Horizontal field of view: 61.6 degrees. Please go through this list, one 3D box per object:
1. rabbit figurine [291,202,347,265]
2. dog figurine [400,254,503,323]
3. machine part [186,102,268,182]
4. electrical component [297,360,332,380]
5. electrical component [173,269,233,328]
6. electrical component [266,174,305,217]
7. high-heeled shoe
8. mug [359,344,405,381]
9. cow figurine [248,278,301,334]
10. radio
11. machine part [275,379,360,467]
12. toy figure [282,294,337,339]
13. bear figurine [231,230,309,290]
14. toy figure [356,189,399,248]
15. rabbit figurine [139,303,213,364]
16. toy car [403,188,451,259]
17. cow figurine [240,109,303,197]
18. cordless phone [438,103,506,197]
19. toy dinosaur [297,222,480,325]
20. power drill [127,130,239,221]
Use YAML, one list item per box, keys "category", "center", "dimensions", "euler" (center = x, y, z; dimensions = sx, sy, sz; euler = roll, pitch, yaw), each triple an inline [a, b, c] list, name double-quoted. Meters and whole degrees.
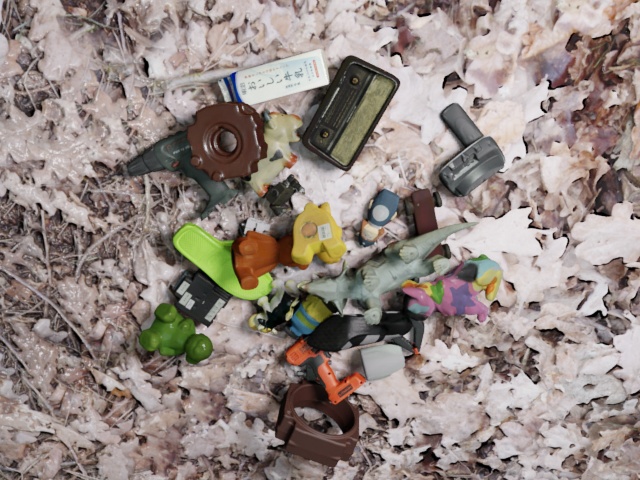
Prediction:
- category: "rabbit figurine"
  center: [-0.003, -0.004, 1.248]
  dimensions: [0.122, 0.173, 0.162]
  euler: [-25, 61, 10]
- category: "dog figurine"
  center: [0.295, 0.109, 1.265]
  dimensions: [0.219, 0.108, 0.191]
  euler: [13, 106, -9]
- category: "machine part"
  center: [-0.200, -0.211, 1.151]
  dimensions: [0.179, 0.056, 0.179]
  euler: [3, 105, 10]
- category: "electrical component"
  center: [-0.015, 0.340, 1.422]
  dimensions: [0.094, 0.021, 0.063]
  euler: [-1, 109, 4]
- category: "electrical component"
  center: [-0.299, 0.137, 1.353]
  dimensions: [0.134, 0.058, 0.115]
  euler: [38, 105, -9]
- category: "electrical component"
  center: [-0.080, -0.103, 1.255]
  dimensions: [0.102, 0.078, 0.045]
  euler: [-46, 76, 10]
- category: "high-heeled shoe"
  center: [0.100, 0.225, 1.321]
  dimensions: [0.249, 0.145, 0.086]
  euler: [-18, 71, 31]
- category: "mug"
  center: [0.163, 0.317, 1.376]
  dimensions: [0.107, 0.081, 0.109]
  euler: [-14, 122, 1]
- category: "cow figurine"
  center: [-0.110, 0.180, 1.322]
  dimensions: [0.068, 0.098, 0.167]
  euler: [17, 120, -41]
- category: "radio"
  center: [0.064, -0.280, 1.179]
  dimensions: [0.131, 0.073, 0.229]
  euler: [29, 107, -7]
- category: "machine part"
  center: [-0.003, 0.457, 1.365]
  dimensions: [0.201, 0.201, 0.087]
  euler: [21, 114, -3]
- category: "toy figure"
  center: [-0.011, 0.174, 1.337]
  dimensions: [0.089, 0.082, 0.180]
  euler: [36, 103, -20]
- category: "bear figurine"
  center: [-0.103, 0.038, 1.247]
  dimensions: [0.196, 0.132, 0.120]
  euler: [-2, 104, -19]
- category: "toy figure"
  center: [0.132, -0.046, 1.266]
  dimensions: [0.064, 0.058, 0.154]
  euler: [39, 113, 31]
- category: "rabbit figurine"
  center: [-0.338, 0.258, 1.339]
  dimensions: [0.170, 0.159, 0.121]
  euler: [22, 67, 25]
- category: "toy car"
  center: [0.251, -0.027, 1.265]
  dimensions: [0.089, 0.053, 0.201]
  euler: [-15, 111, 4]
- category: "cow figurine"
  center: [-0.112, -0.206, 1.214]
  dimensions: [0.127, 0.085, 0.195]
  euler: [41, 107, -16]
- category: "cordless phone"
  center: [0.310, -0.200, 1.200]
  dimensions: [0.146, 0.089, 0.184]
  euler: [-38, 91, 15]
- category: "toy dinosaur"
  center: [0.155, 0.062, 1.211]
  dimensions: [0.405, 0.192, 0.131]
  euler: [-28, 109, -6]
- category: "power drill"
  center: [-0.305, -0.149, 1.251]
  dimensions: [0.232, 0.086, 0.207]
  euler: [-32, 96, 10]
